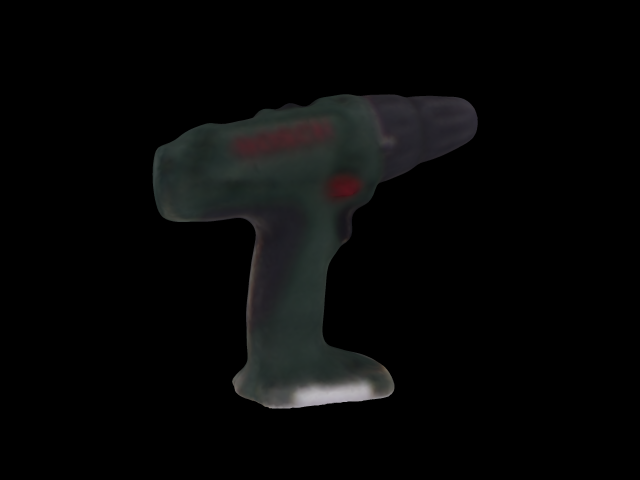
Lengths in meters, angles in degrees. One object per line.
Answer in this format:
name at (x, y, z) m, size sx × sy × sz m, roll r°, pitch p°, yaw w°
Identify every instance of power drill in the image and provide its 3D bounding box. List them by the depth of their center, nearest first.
power drill at (0.004, 0.001, 0.400) m, size 0.230 × 0.208 × 0.075 m, roll -1°, pitch 4°, yaw -15°
